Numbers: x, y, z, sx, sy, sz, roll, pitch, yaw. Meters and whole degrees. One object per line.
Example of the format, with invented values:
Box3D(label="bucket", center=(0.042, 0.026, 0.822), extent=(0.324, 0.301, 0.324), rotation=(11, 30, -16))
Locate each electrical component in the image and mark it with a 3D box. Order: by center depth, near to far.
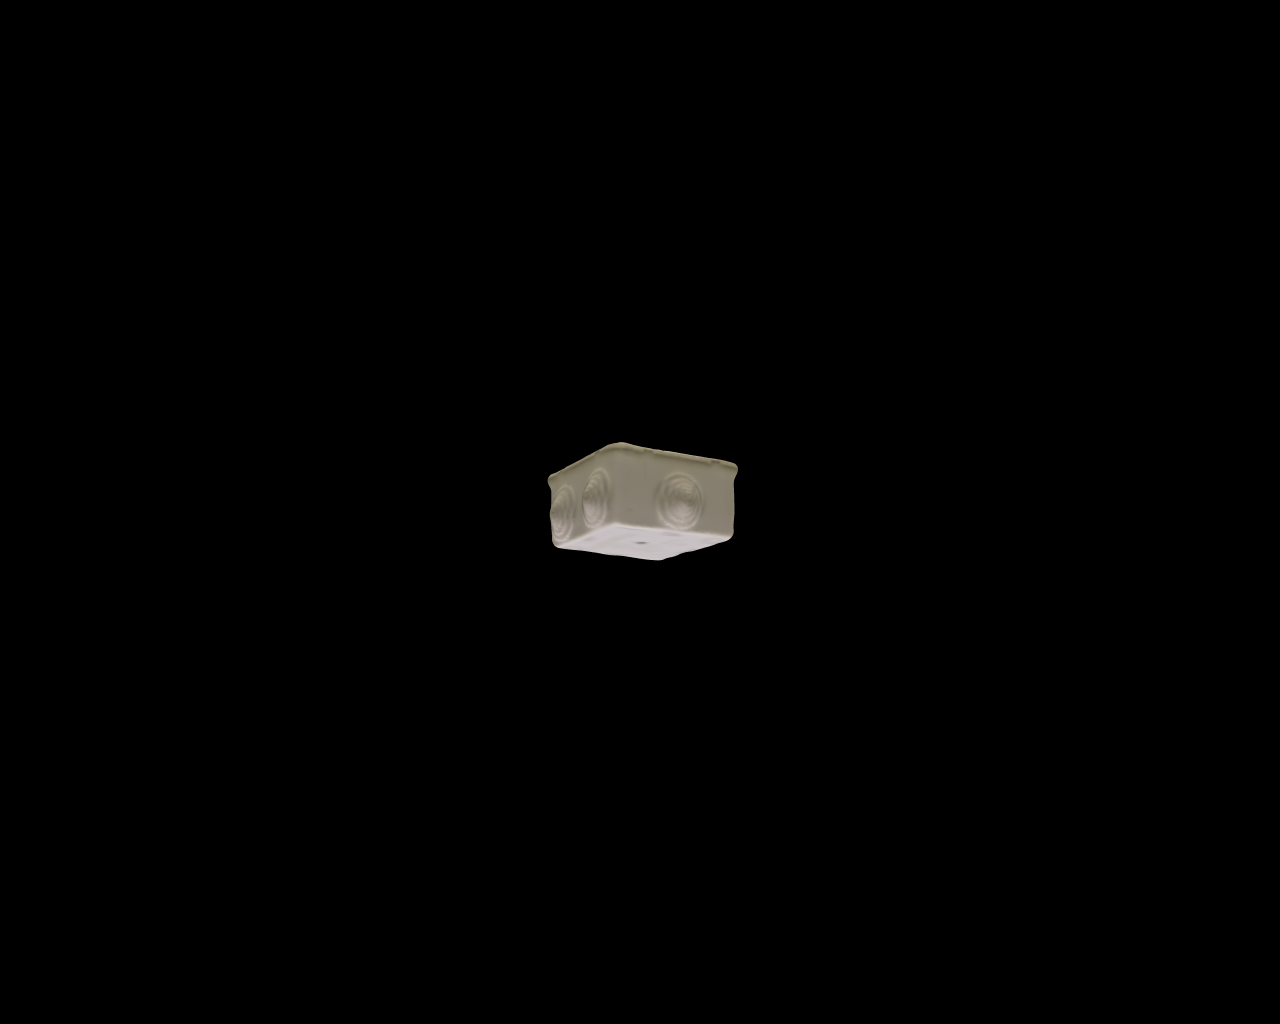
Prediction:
Box3D(label="electrical component", center=(0.001, -0.003, 0.650), extent=(0.100, 0.048, 0.099), rotation=(8, -16, -31))
